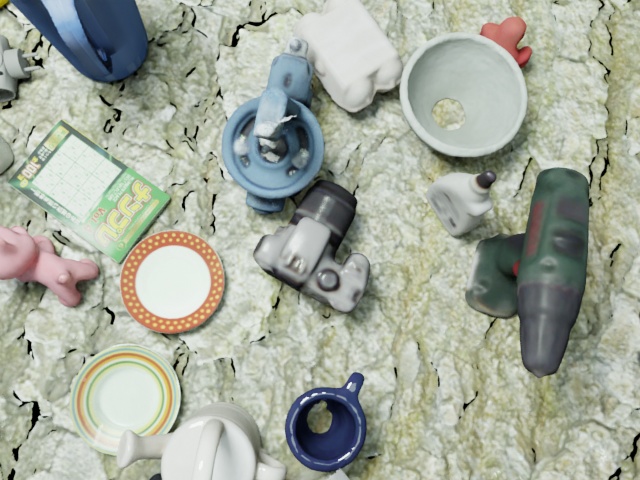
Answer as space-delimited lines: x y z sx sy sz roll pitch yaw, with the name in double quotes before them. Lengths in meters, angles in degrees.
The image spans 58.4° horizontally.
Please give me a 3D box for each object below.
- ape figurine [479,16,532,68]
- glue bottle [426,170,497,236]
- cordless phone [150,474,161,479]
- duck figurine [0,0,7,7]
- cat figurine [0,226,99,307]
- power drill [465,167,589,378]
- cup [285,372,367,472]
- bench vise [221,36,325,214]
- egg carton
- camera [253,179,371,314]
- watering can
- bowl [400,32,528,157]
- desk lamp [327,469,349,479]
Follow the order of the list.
"ape figurine" 0.248 -0.265 0.767 0.076 0.092 0.078 -36 85 -8
"glue bottle" 0.177 -0.054 0.689 0.037 0.173 0.078 -29 84 -7
"cordless phone" -0.167 0.329 0.601 0.147 0.185 0.094 23 81 0
"duck figurine" -0.444 -0.360 0.737 0.077 0.086 0.104 -2 81 -4
"cat figurine" -0.342 0.025 0.669 0.128 0.117 0.067 25 81 0
"power drill" 0.240 0.039 0.661 0.075 0.208 0.230 16 81 -1
"cup" 0.011 0.205 0.678 0.091 0.095 0.118 33 81 2
"bench vise" -0.058 -0.148 0.663 0.121 0.219 0.207 -5 82 -4
"egg carton" 0.037 -0.248 0.761 0.107 0.069 0.150 -35 85 -8
"camera" 0.006 0.003 0.705 0.143 0.100 0.137 28 81 1
"watering can" -0.125 0.239 0.613 0.173 0.194 0.101 -10 82 -5
"bowl" 0.181 -0.181 0.759 0.167 0.074 0.167 1 81 -4
"desk lamp" 0.027 0.337 0.599 0.118 0.213 0.203 -39 86 -8
